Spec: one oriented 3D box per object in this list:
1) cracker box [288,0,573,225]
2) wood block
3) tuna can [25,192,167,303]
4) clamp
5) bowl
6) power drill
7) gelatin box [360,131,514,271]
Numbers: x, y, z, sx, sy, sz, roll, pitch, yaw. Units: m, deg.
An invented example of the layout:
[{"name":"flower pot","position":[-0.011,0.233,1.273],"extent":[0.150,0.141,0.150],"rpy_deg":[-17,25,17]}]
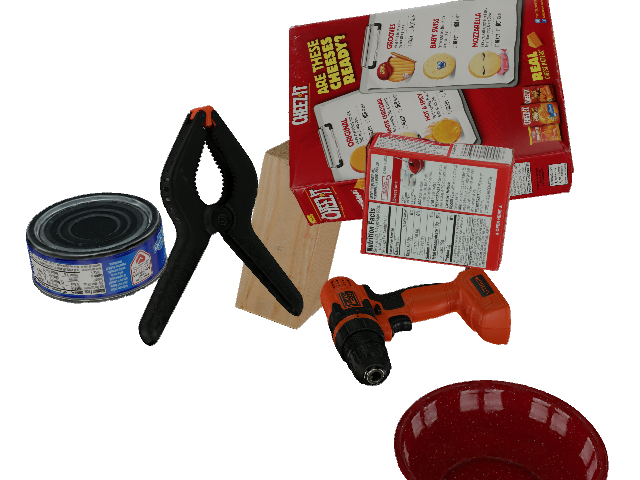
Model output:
[{"name":"cracker box","position":[0.085,-0.106,0.858],"extent":[0.214,0.164,0.072],"rpy_deg":[-7,-31,11]},{"name":"wood block","position":[-0.032,-0.010,1.324],"extent":[0.090,0.206,0.090],"rpy_deg":[19,22,15]},{"name":"tuna can","position":[-0.141,0.003,0.673],"extent":[0.086,0.034,0.086],"rpy_deg":[-2,30,1]},{"name":"clamp","position":[-0.087,-0.015,0.963],"extent":[0.164,0.210,0.036],"rpy_deg":[-1,1,-34]},{"name":"bowl","position":[0.137,0.179,0.826],"extent":[0.162,0.055,0.162],"rpy_deg":[0,32,0]},{"name":"power drill","position":[0.102,0.086,1.136],"extent":[0.187,0.057,0.184],"rpy_deg":[-6,28,-10]},{"name":"gelatin box","position":[0.071,-0.024,0.657],"extent":[0.089,0.073,0.030],"rpy_deg":[8,29,11]}]
